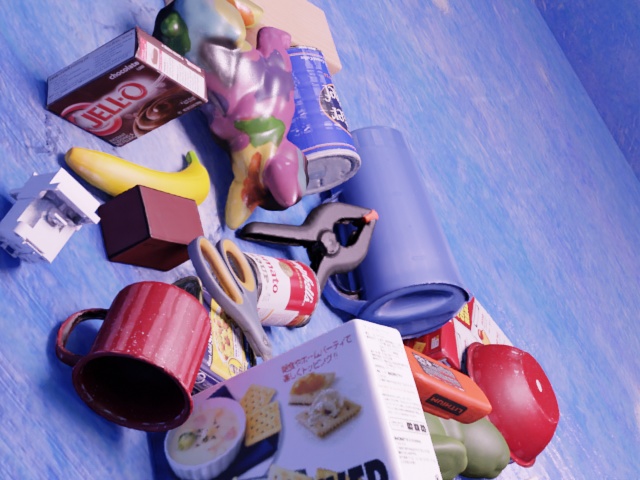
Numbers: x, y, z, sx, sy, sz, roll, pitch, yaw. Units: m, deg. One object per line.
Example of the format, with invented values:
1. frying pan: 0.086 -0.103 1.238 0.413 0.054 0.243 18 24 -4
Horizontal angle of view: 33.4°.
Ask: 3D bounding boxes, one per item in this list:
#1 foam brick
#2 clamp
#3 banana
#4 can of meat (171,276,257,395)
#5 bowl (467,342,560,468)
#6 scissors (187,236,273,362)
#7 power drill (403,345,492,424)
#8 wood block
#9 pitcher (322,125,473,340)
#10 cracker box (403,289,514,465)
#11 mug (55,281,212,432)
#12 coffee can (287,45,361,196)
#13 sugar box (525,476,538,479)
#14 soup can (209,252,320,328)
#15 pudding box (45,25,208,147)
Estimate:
1. foam brick: -0.145 -0.010 0.933 0.078 0.053 0.051 16 52 -56
2. clamp: -0.007 0.001 1.137 0.171 0.039 0.120 -43 108 -39
3. banana: -0.154 -0.054 0.983 0.070 0.037 0.197 39 17 19
4. can of meat: -0.099 0.095 0.917 0.083 0.058 0.102 40 34 -41
5. bowl: 0.238 0.185 1.265 0.162 0.055 0.162 45 28 -32
6. scissors: -0.052 0.078 0.940 0.201 0.016 0.096 57 19 -12
7. power drill: 0.068 0.197 0.964 0.184 0.188 0.057 28 14 -31
8. wood block: -0.075 -0.244 1.232 0.205 0.090 0.091 17 51 -54
9. pitcher: 0.072 -0.013 1.260 0.149 0.145 0.243 44 26 -55
10. cracker box: 0.188 0.161 1.354 0.213 0.072 0.164 48 29 -26
11. mug: -0.142 0.083 0.814 0.093 0.117 0.081 98 5 -45
12. coffee can: -0.023 -0.134 1.209 0.102 0.103 0.140 13 55 -57
13. sugar box: 0.164 0.289 1.097 0.175 0.093 0.048 7 58 -58
14. soup can: -0.055 0.048 1.025 0.102 0.069 0.068 12 55 -57
15. pudding box: -0.169 -0.131 0.935 0.089 0.114 0.039 27 46 -48
